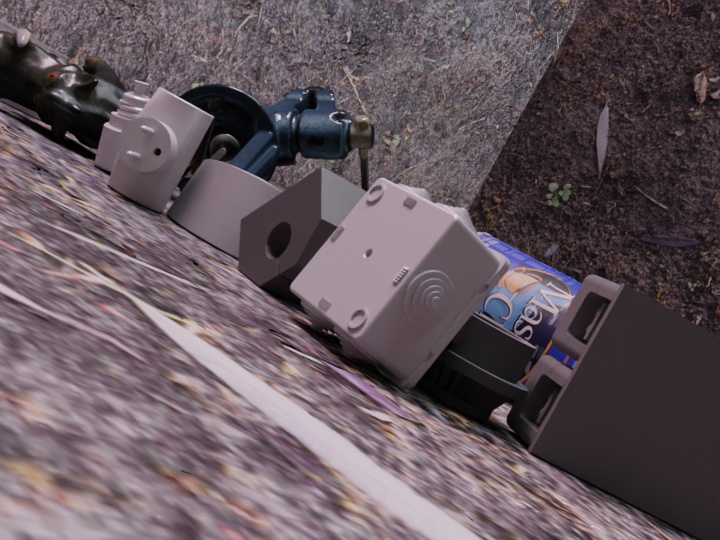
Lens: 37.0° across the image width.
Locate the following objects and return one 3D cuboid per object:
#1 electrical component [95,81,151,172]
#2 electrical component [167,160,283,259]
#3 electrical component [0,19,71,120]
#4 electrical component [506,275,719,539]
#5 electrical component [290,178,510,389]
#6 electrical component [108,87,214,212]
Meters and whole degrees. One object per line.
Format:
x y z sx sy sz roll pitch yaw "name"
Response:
-0.179 -0.107 0.834 0.040 0.078 0.040 16 11 -3 "electrical component"
-0.087 -0.035 0.785 0.099 0.064 0.099 27 -10 5 "electrical component"
-0.348 -0.206 0.998 0.105 0.060 0.186 26 4 -42 "electrical component"
0.193 0.092 0.634 0.186 0.105 0.060 28 3 -13 "electrical component"
0.018 0.004 0.587 0.048 0.099 0.100 42 -5 -35 "electrical component"
-0.142 -0.084 0.737 0.043 0.077 0.079 30 4 5 "electrical component"
